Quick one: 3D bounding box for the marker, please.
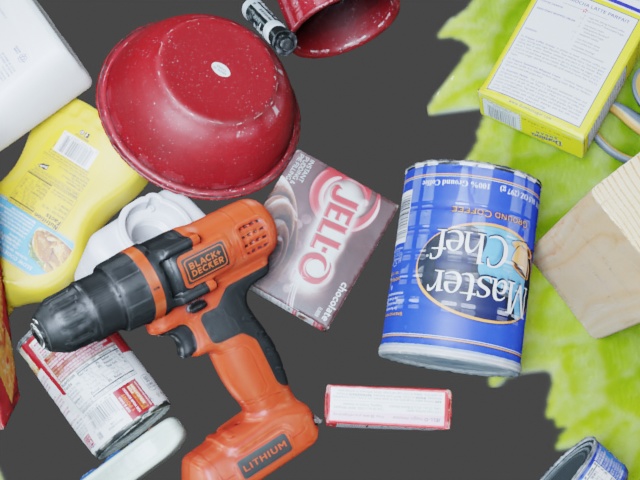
[{"bbox_3d":[-0.039,-0.163,0.813,0.020,0.121,0.020,-6,115,-14],"label":"marker"}]

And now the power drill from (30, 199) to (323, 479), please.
[{"bbox_3d":[-0.088,0.085,0.736,0.184,0.057,0.187,-27,110,-27],"label":"power drill"}]

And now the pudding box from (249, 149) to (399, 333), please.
[{"bbox_3d":[-0.005,0.001,0.816,0.090,0.039,0.113,29,81,5],"label":"pudding box"}]

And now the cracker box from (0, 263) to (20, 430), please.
[{"bbox_3d":[-0.305,0.028,0.730,0.164,0.072,0.214,-5,103,-4],"label":"cracker box"}]

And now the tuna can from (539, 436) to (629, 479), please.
[{"bbox_3d":[0.178,0.182,0.756,0.034,0.086,0.086,42,82,6],"label":"tuna can"}]

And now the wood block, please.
[{"bbox_3d":[0.221,-0.001,0.730,0.090,0.206,0.090,-36,81,-7],"label":"wood block"}]

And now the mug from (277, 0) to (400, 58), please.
[{"bbox_3d":[0.017,-0.204,0.832,0.117,0.093,0.081,-18,74,-9],"label":"mug"}]

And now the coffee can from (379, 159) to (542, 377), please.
[{"bbox_3d":[0.103,0.023,0.779,0.103,0.103,0.140,9,79,2],"label":"coffee can"}]

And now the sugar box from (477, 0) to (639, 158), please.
[{"bbox_3d":[0.205,-0.162,0.836,0.093,0.048,0.176,28,78,19],"label":"sugar box"}]

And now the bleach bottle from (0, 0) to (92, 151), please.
[{"bbox_3d":[-0.298,-0.083,0.792,0.251,0.068,0.103,-36,63,-2],"label":"bleach bottle"}]

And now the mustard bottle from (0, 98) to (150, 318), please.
[{"bbox_3d":[-0.213,-0.011,0.811,0.096,0.058,0.191,32,81,10],"label":"mustard bottle"}]

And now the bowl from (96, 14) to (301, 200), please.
[{"bbox_3d":[-0.083,-0.113,0.802,0.162,0.055,0.162,9,63,-18],"label":"bowl"}]

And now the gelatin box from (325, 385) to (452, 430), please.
[{"bbox_3d":[0.048,0.122,0.775,0.089,0.073,0.030,2,79,1],"label":"gelatin box"}]

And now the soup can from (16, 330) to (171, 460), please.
[{"bbox_3d":[-0.166,0.101,0.784,0.068,0.068,0.102,-37,81,-6],"label":"soup can"}]

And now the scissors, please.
[{"bbox_3d":[0.307,-0.068,0.838,0.202,0.016,0.096,28,81,6],"label":"scissors"}]
